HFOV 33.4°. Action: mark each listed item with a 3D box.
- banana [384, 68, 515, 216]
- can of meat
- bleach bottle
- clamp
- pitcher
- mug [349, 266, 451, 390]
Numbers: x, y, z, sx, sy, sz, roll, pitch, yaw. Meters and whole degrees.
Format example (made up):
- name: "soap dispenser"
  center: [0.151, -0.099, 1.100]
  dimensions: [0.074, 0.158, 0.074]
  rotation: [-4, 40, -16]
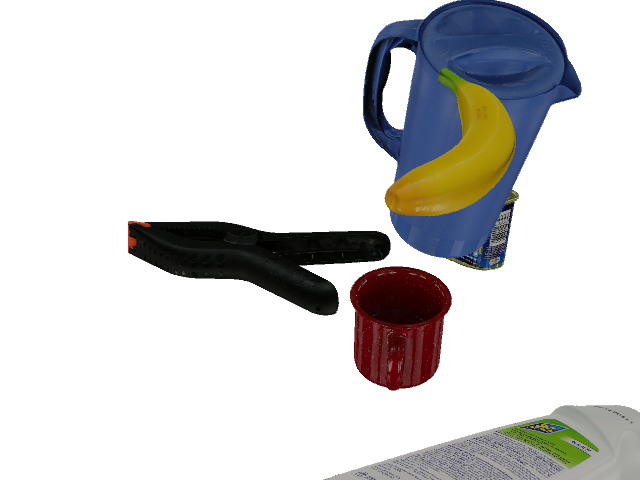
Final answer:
- name: "banana"
  center: [0.096, -0.061, 0.728]
  dimensions: [0.070, 0.037, 0.197]
  rotation: [13, 33, 10]
- name: "can of meat"
  center: [0.162, -0.022, 1.179]
  dimensions: [0.057, 0.084, 0.102]
  rotation: [-17, 31, -43]
- name: "bleach bottle"
  center: [0.117, 0.142, 0.592]
  dimensions: [0.250, 0.068, 0.103]
  rotation: [-11, 22, -33]
- name: "clamp"
  center: [-0.058, 0.014, 0.835]
  dimensions: [0.210, 0.036, 0.164]
  rotation: [6, 16, 10]
- name: "pitcher"
  center: [0.127, -0.099, 1.011]
  dimensions: [0.144, 0.149, 0.243]
  rotation: [-19, -34, -23]
- name: "mug"
  center: [0.072, 0.090, 0.986]
  dimensions: [0.093, 0.081, 0.117]
  rotation: [3, 34, 3]
